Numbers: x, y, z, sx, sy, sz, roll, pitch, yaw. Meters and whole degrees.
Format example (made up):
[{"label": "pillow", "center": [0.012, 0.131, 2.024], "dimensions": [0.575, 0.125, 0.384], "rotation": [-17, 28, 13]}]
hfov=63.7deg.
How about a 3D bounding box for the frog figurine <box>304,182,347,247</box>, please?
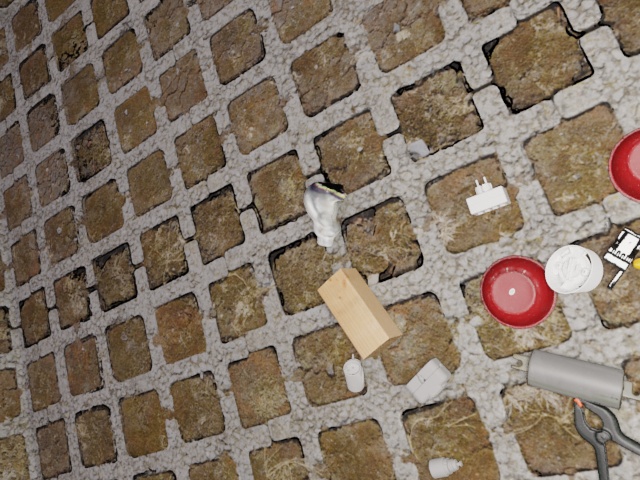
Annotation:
[{"label": "frog figurine", "center": [0.004, -0.068, 1.345], "dimensions": [0.139, 0.122, 0.157], "rotation": [51, 125, 59]}]
